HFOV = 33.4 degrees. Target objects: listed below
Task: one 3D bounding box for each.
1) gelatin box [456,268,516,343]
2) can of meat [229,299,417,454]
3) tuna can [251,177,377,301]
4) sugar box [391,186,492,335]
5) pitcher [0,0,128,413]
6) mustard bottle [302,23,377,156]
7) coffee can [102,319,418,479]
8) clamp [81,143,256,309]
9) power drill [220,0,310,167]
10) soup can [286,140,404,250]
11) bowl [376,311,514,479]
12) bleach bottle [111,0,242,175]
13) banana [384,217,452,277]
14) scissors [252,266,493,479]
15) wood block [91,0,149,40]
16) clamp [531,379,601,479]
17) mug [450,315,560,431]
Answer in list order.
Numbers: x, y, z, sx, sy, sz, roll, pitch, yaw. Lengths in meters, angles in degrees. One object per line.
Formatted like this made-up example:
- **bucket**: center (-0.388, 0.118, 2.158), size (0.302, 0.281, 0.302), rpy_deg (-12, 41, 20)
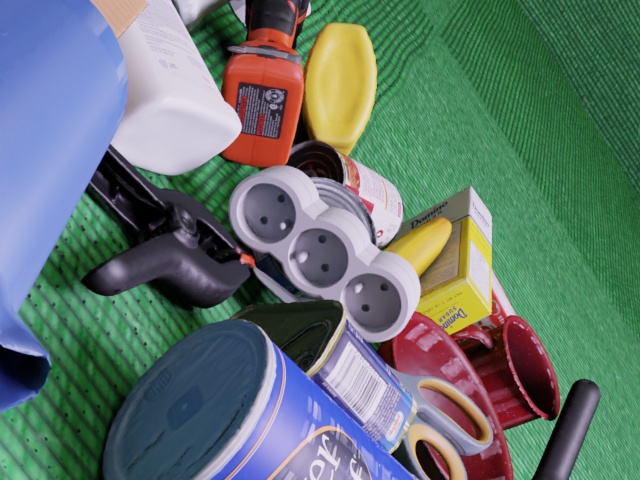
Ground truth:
- **gelatin box**: center (0.136, 0.072, 0.964), size (0.089, 0.073, 0.030), rpy_deg (63, 24, 7)
- **can of meat**: center (-0.006, 0.084, 0.618), size (0.084, 0.102, 0.057), rpy_deg (50, 54, -28)
- **tuna can**: center (-0.005, 0.001, 0.753), size (0.086, 0.034, 0.086), rpy_deg (7, 72, -23)
- **sugar box**: center (0.101, 0.025, 0.923), size (0.048, 0.093, 0.176), rpy_deg (54, 23, -15)
- **pitcher**: center (-0.165, -0.035, 0.417), size (0.242, 0.145, 0.149), rpy_deg (-79, 146, -63)
- **mustard bottle**: center (0.014, -0.119, 0.912), size (0.191, 0.058, 0.096), rpy_deg (119, -25, -89)
- **coffee can**: center (-0.023, 0.121, 0.532), size (0.140, 0.103, 0.103), rpy_deg (47, 26, -29)
- **clamp**: center (-0.091, 0.004, 0.617), size (0.171, 0.039, 0.120), rpy_deg (34, 34, -46)
- **power drill**: center (-0.040, -0.149, 0.819), size (0.184, 0.057, 0.187), rpy_deg (100, -5, -53)
- **soup can**: center (0.015, -0.032, 0.847), size (0.102, 0.069, 0.068), rpy_deg (24, 41, -55)
- **bowl**: center (0.078, 0.136, 0.788), size (0.162, 0.055, 0.162), rpy_deg (45, 26, -31)
- **bleach bottle**: center (-0.140, -0.168, 0.699), size (0.102, 0.068, 0.251), rpy_deg (18, 44, -62)
- **banana**: center (0.049, 0.035, 0.823), size (0.037, 0.070, 0.197), rpy_deg (55, 31, -3)
- **scissors**: center (0.032, 0.098, 0.681), size (0.201, 0.016, 0.096), rpy_deg (31, 43, -21)
- **wood block**: center (-0.195, -0.167, 0.545), size (0.206, 0.090, 0.090), rpy_deg (51, 23, -19)
- **clamp**: center (0.169, 0.225, 0.837), size (0.209, 0.036, 0.165), rpy_deg (-42, 144, -51)
- **mug**: center (0.138, 0.113, 0.896), size (0.117, 0.082, 0.093), rpy_deg (45, 33, -32)
